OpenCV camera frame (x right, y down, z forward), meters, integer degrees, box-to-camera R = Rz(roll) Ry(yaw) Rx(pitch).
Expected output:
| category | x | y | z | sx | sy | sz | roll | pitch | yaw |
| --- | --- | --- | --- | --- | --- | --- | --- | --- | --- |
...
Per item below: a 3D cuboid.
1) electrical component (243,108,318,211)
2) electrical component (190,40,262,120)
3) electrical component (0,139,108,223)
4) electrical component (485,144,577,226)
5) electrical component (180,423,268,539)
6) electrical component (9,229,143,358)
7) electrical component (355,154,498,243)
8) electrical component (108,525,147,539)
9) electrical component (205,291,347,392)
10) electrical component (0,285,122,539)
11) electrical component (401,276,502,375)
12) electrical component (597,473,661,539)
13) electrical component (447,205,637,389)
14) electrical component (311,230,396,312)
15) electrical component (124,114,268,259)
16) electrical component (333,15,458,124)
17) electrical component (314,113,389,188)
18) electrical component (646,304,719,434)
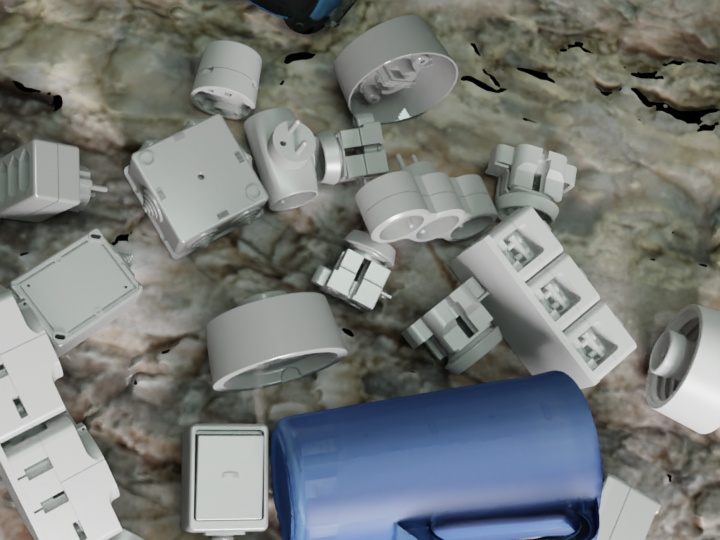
| category | x | y | z | sx | sy | sz | roll | pitch | yaw |
| --- | --- | --- | --- | --- | --- | --- | --- | --- | --- |
| electrical component | -0.060 | -0.099 | 0.892 | 0.044 | 0.079 | 0.077 | -13 | 77 | -25 |
| electrical component | -0.111 | -0.161 | 0.908 | 0.055 | 0.055 | 0.047 | 14 | 70 | -12 |
| electrical component | -0.238 | -0.067 | 0.849 | 0.077 | 0.066 | 0.047 | 7 | 73 | -44 |
| electrical component | 0.151 | -0.072 | 0.959 | 0.078 | 0.058 | 0.057 | 16 | 71 | -12 |
| electrical component | -0.104 | 0.167 | 0.829 | 0.062 | 0.061 | 0.096 | 3 | 77 | -15 |
| electrical component | -0.217 | 0.017 | 0.836 | 0.096 | 0.061 | 0.061 | -37 | 89 | -28 |
| electrical component | 0.052 | -0.067 | 0.912 | 0.138 | 0.052 | 0.073 | -3 | 62 | -44 |
| electrical component | -0.185 | 0.216 | 0.800 | 0.055 | 0.055 | 0.047 | 30 | 68 | -7 |
| electrical component | -0.070 | 0.051 | 0.845 | 0.108 | 0.108 | 0.060 | -11 | 75 | -18 |
| electrical component | -0.235 | 0.101 | 0.753 | 0.060 | 0.105 | 0.186 | -27 | 108 | -23 |
| electrical component | 0.083 | 0.051 | 0.912 | 0.078 | 0.058 | 0.057 | -37 | 86 | -20 |
| electrical component | 0.196 | 0.223 | 0.900 | 0.061 | 0.062 | 0.096 | 31 | 71 | -7 |
| electrical component | 0.156 | 0.026 | 0.920 | 0.062 | 0.089 | 0.150 | -37 | 89 | -20 |
| electrical component | 0.000 | 0.000 | 0.907 | 0.066 | 0.048 | 0.055 | 28 | 79 | -8 |
| electrical component | -0.133 | -0.070 | 0.883 | 0.100 | 0.048 | 0.099 | -29 | 86 | -20 |
| electrical component | 0.029 | -0.172 | 0.929 | 0.099 | 0.099 | 0.064 | -24 | 79 | -19 |
| electrical component | -0.011 | -0.099 | 0.925 | 0.055 | 0.048 | 0.066 | -10 | 91 | -21 |
| electrical component | 0.289 | 0.081 | 0.938 | 0.060 | 0.108 | 0.108 | 22 | 72 | -3 |
